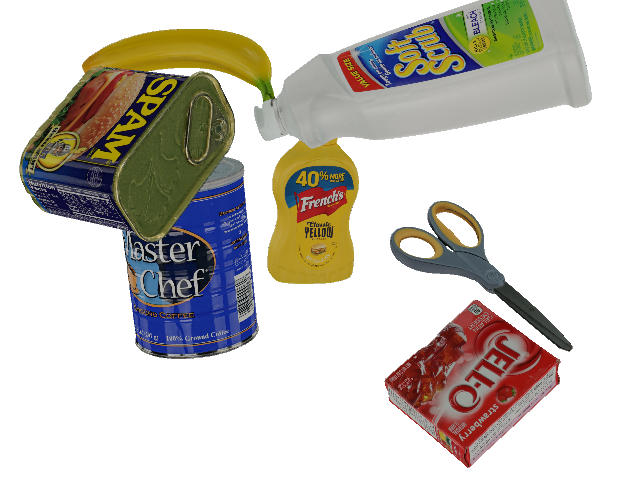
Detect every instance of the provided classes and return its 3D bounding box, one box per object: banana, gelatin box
[{"bbox_3d":[-0.126,-0.171,1.001,0.198,0.037,0.069,9,45,18],"label":"banana"},{"bbox_3d":[0.098,0.090,0.687,0.089,0.030,0.073,-39,53,-18],"label":"gelatin box"}]

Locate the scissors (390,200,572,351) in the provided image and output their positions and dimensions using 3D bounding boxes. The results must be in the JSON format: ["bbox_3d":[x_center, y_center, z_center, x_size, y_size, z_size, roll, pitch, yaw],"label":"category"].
[{"bbox_3d":[0.130,0.035,0.933,0.096,0.016,0.202,-14,44,-13],"label":"scissors"}]

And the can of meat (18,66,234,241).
[{"bbox_3d":[-0.113,-0.054,0.620,0.084,0.102,0.057,11,-36,32],"label":"can of meat"}]

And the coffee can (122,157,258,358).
[{"bbox_3d":[-0.106,0.011,0.862,0.103,0.140,0.103,-4,17,1],"label":"coffee can"}]

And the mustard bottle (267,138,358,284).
[{"bbox_3d":[-0.006,-0.049,1.186,0.096,0.192,0.058,-1,18,-16],"label":"mustard bottle"}]

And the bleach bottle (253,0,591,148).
[{"bbox_3d":[0.071,-0.119,0.819,0.251,0.102,0.068,-15,-37,12],"label":"bleach bottle"}]
